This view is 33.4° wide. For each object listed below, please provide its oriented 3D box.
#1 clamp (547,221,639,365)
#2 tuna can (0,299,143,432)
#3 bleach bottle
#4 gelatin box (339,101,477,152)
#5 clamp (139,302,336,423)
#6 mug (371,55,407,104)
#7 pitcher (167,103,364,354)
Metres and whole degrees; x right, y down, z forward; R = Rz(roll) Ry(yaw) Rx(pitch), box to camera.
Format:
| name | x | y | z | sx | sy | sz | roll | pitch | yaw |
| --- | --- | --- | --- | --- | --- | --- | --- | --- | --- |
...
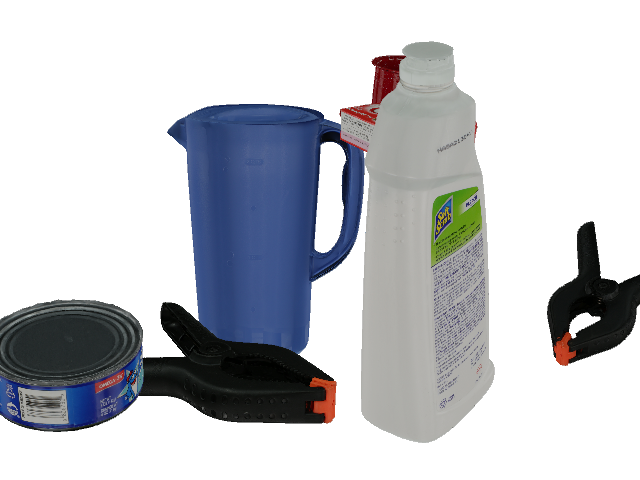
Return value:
| name | x | y | z | sx | sy | sz | roll | pitch | yaw |
| --- | --- | --- | --- | --- | --- | --- | --- | --- | --- |
| clamp | 0.260 | 0.046 | 1.006 | 0.171 | 0.039 | 0.120 | -36 | 42 | -27 |
| tuna can | -0.140 | 0.068 | 0.589 | 0.086 | 0.034 | 0.086 | 1 | 27 | -1 |
| bleach bottle | 0.068 | -0.001 | 0.659 | 0.068 | 0.251 | 0.102 | 18 | 36 | 30 |
| gelatin box | 0.070 | -0.089 | 0.859 | 0.073 | 0.030 | 0.089 | -15 | 28 | -31 |
| clamp | -0.080 | 0.092 | 0.792 | 0.210 | 0.036 | 0.164 | 8 | 19 | 20 |
| mug | 0.110 | -0.168 | 1.253 | 0.093 | 0.081 | 0.117 | 24 | 28 | 38 |
| pitcher | -0.053 | -0.009 | 1.029 | 0.144 | 0.243 | 0.149 | -11 | 19 | -36 |
